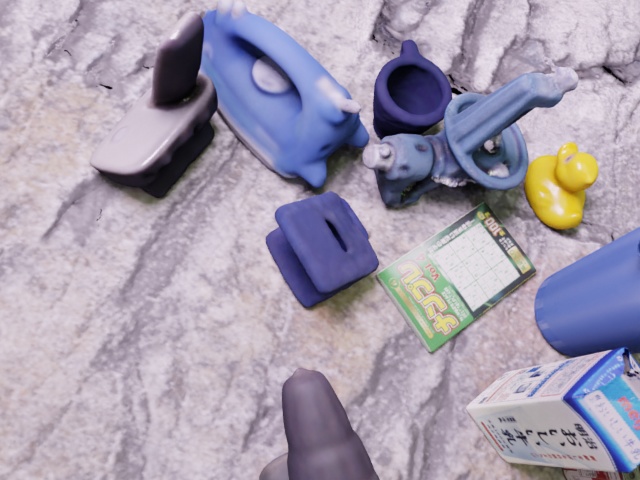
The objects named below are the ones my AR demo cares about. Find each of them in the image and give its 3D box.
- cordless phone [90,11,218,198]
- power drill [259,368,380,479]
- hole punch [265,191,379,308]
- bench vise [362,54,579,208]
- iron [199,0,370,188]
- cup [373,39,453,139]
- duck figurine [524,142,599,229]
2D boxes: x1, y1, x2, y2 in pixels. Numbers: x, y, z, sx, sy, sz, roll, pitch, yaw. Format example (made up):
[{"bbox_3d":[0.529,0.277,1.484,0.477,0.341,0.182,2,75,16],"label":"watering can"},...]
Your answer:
[{"bbox_3d":[-0.165,-0.136,0.569,0.094,0.185,0.148,30,68,-1],"label":"cordless phone"},{"bbox_3d":[0.004,0.226,0.476,0.076,0.208,0.229,-18,77,-18],"label":"power drill"},{"bbox_3d":[0.006,0.002,0.614,0.101,0.091,0.108,-28,80,-20],"label":"hole punch"},{"bbox_3d":[0.161,-0.101,0.614,0.208,0.219,0.121,-28,80,-20],"label":"bench vise"},{"bbox_3d":[-0.056,-0.187,0.635,0.258,0.141,0.119,43,68,3],"label":"iron"},{"bbox_3d":[0.098,-0.170,0.690,0.092,0.095,0.118,1,72,-12],"label":"cup"},{"bbox_3d":[0.309,-0.071,0.711,0.077,0.086,0.104,-3,73,-14],"label":"duck figurine"}]
